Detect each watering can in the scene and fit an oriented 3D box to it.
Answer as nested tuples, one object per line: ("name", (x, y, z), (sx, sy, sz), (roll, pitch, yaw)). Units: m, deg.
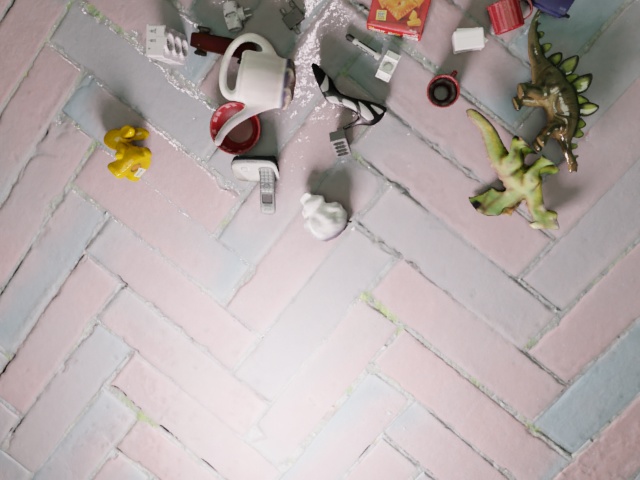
("watering can", (-0.190, -0.433, 1.519), (0.224, 0.104, 0.348), (9, 87, -7))

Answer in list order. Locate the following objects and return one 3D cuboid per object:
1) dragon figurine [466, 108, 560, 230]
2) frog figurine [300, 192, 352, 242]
("dragon figurine", (0.532, -0.174, 1.488), (0.411, 0.123, 0.239), (35, 110, 4))
("frog figurine", (0.005, -0.079, 1.565), (0.136, 0.125, 0.158), (-27, 106, 30))
